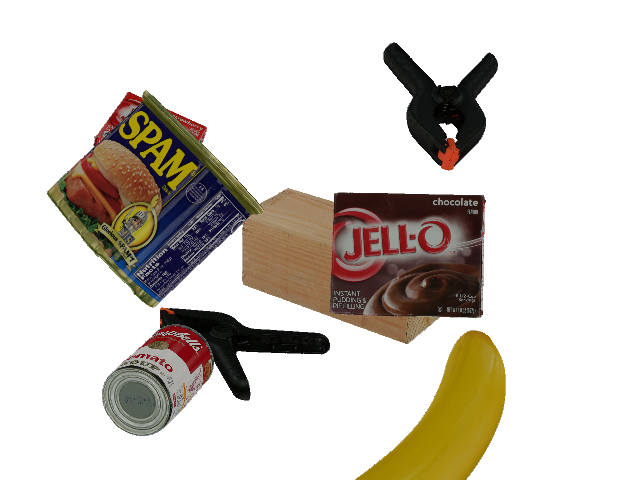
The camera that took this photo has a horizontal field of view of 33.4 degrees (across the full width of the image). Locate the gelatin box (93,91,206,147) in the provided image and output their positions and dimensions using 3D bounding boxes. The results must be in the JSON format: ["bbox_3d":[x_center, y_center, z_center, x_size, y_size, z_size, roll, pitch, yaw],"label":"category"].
[{"bbox_3d":[-0.168,-0.100,1.051,0.089,0.073,0.030,25,-41,0],"label":"gelatin box"}]

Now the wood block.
[{"bbox_3d":[0.025,0.023,1.127,0.206,0.091,0.090,18,31,29],"label":"wood block"}]

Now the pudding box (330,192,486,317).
[{"bbox_3d":[0.064,0.011,0.788,0.113,0.090,0.039,1,-5,8],"label":"pudding box"}]

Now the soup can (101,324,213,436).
[{"bbox_3d":[-0.147,0.126,0.970,0.069,0.068,0.102,0,17,17],"label":"soup can"}]

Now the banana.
[{"bbox_3d":[0.052,0.106,0.559,0.070,0.037,0.197,19,40,37],"label":"banana"}]

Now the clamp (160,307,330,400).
[{"bbox_3d":[-0.116,0.125,1.263,0.210,0.036,0.164,14,23,25],"label":"clamp"}]

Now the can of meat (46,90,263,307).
[{"bbox_3d":[-0.097,-0.024,0.609,0.102,0.084,0.057,44,-3,38],"label":"can of meat"}]

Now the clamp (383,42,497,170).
[{"bbox_3d":[0.115,-0.142,1.077,0.120,0.039,0.171,7,45,6],"label":"clamp"}]
